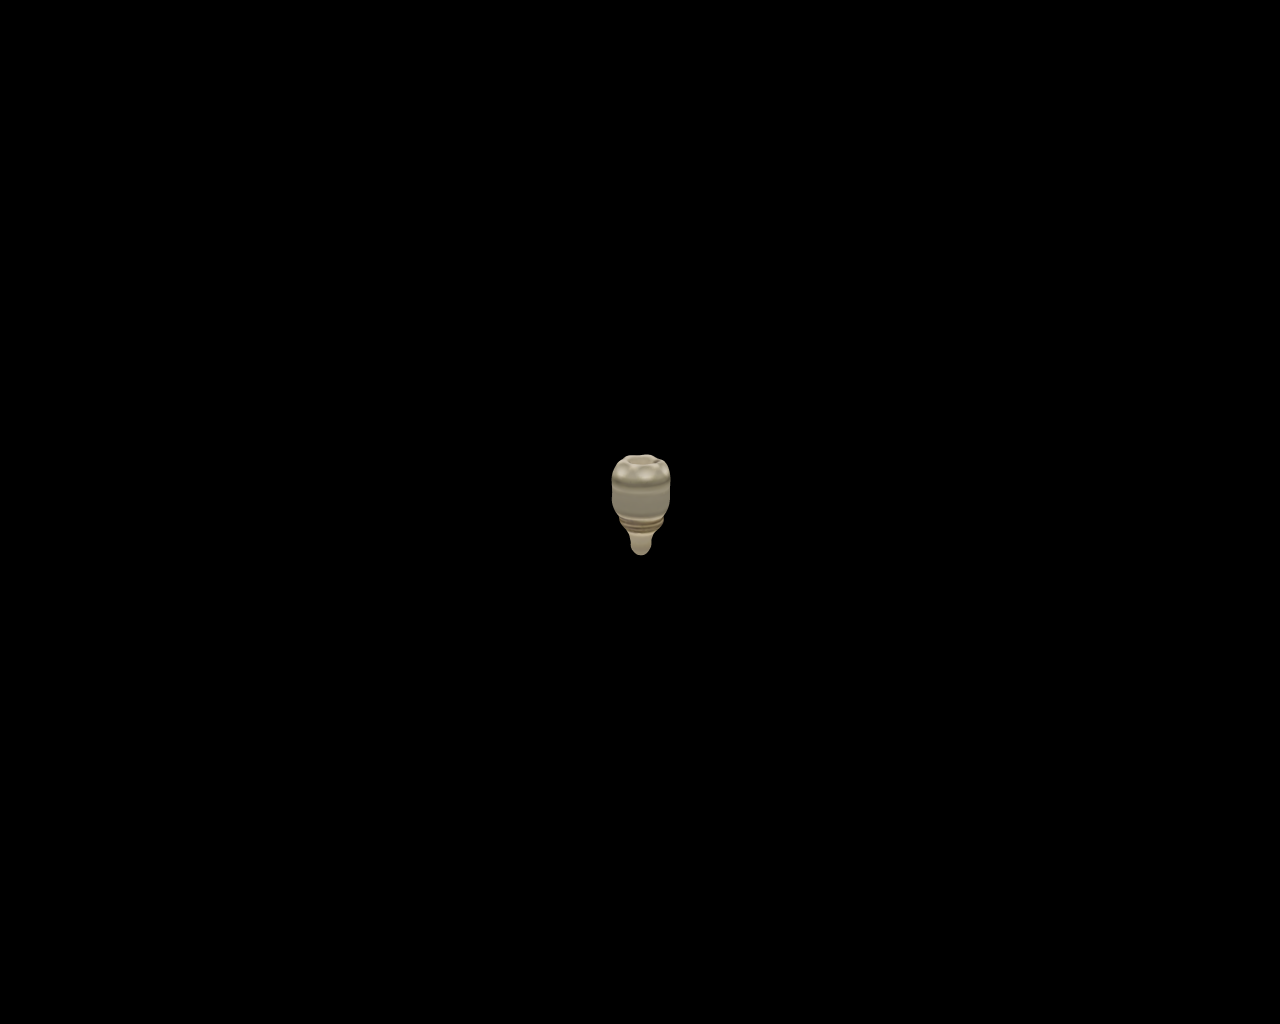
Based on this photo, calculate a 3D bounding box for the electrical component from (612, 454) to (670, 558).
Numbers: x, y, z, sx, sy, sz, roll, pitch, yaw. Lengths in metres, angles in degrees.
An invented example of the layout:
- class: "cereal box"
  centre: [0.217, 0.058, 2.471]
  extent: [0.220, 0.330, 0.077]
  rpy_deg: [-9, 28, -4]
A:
- class: "electrical component"
  centre: [0.001, -0.003, 0.650]
  extent: [0.035, 0.061, 0.035]
  rpy_deg: [0, 18, 0]
